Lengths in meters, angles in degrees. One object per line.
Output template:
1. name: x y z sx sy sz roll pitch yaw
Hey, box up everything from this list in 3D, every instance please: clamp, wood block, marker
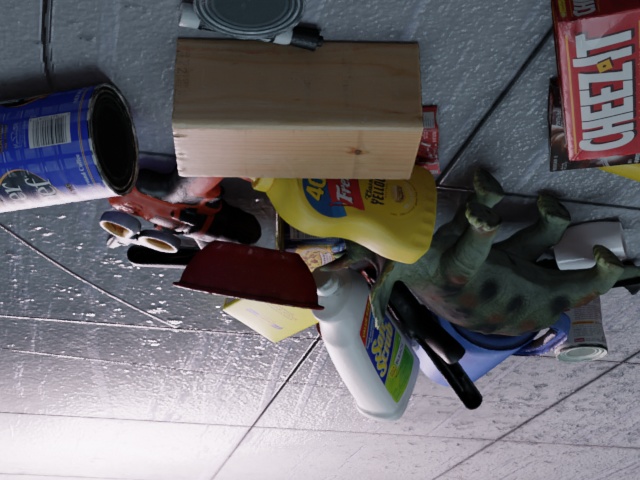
1. clamp: -0.126 0.015 1.254 0.171 0.039 0.120 12 156 -39
2. wood block: -0.021 -0.111 0.925 0.206 0.090 0.091 1 154 -3
3. marker: -0.055 -0.174 0.873 0.121 0.020 0.020 8 154 -17
4. clamp: 0.117 0.097 1.255 0.036 0.210 0.164 -35 155 -6

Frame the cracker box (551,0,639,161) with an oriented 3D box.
1. cracker box: 0.296 -0.148 0.841 0.214 0.072 0.164 -7 141 12

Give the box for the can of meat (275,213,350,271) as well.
1. can of meat: -0.008 0.001 1.207 0.084 0.057 0.102 -1 156 -4

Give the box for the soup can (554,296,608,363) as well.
1. soup can: 0.330 0.099 1.370 0.068 0.102 0.068 -1 156 -1

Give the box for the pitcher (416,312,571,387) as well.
1. pitcher: 0.204 0.113 1.366 0.145 0.149 0.243 -28 164 -16

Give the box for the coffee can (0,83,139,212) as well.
1. coffee can: -0.249 -0.081 0.968 0.140 0.103 0.102 -7 154 13

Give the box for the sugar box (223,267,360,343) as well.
1. sugar box: -0.035 0.069 1.338 0.093 0.048 0.177 34 144 -23

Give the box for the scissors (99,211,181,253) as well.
1. scissors: -0.199 0.002 1.177 0.096 0.016 0.202 19 168 -2

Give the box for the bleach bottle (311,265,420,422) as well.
1. bleach bottle: 0.044 0.114 1.246 0.068 0.102 0.250 8 151 31

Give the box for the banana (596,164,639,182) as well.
1. banana: 0.347 -0.062 1.100 0.070 0.037 0.197 -23 147 37

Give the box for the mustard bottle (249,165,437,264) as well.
1. mustard bottle: 0.013 -0.046 0.996 0.191 0.096 0.058 16 151 -16

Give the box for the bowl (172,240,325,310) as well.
1. bowl: -0.070 0.034 1.116 0.162 0.055 0.162 9 179 0

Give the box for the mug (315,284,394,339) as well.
1. mug: 0.045 0.097 1.384 0.117 0.093 0.081 2 168 45

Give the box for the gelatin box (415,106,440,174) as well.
1. gelatin box: 0.079 -0.093 1.037 0.073 0.030 0.089 -3 154 6

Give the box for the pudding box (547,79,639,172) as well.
1. pudding box: 0.259 -0.109 0.995 0.090 0.039 0.113 -4 154 8

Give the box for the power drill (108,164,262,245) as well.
1. power drill: -0.099 -0.052 1.088 0.184 0.057 0.188 18 149 -34

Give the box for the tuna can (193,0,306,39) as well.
1. tuna can: -0.054 -0.192 0.818 0.086 0.034 0.086 -1 156 -1
